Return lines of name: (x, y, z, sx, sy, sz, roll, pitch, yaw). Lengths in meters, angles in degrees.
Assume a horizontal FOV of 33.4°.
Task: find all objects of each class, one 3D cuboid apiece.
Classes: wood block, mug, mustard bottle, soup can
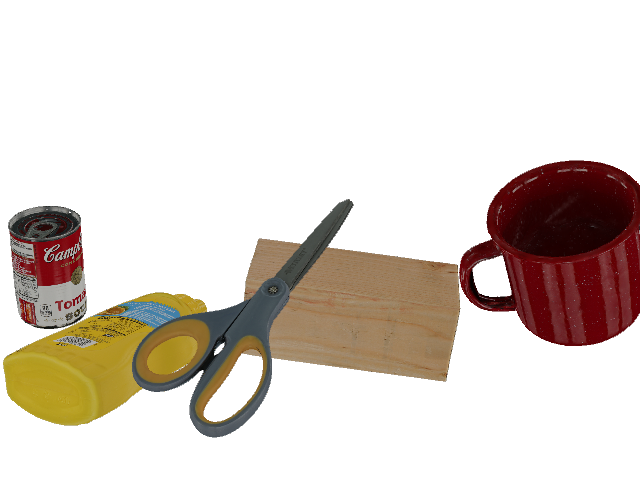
wood block: (0.029, 0.069, 1.071, 0.206, 0.090, 0.090, 8, 28, 2)
mug: (0.144, 0.014, 0.660, 0.117, 0.081, 0.093, -17, 38, 4)
mustard bottle: (-0.154, 0.085, 0.861, 0.096, 0.058, 0.191, 6, 19, 30)
soup can: (-0.265, 0.027, 1.040, 0.068, 0.102, 0.068, 2, 28, -1)

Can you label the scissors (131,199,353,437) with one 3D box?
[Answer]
scissors: (-0.051, 0.037, 0.686, 0.096, 0.201, 0.016, 11, -41, 13)
